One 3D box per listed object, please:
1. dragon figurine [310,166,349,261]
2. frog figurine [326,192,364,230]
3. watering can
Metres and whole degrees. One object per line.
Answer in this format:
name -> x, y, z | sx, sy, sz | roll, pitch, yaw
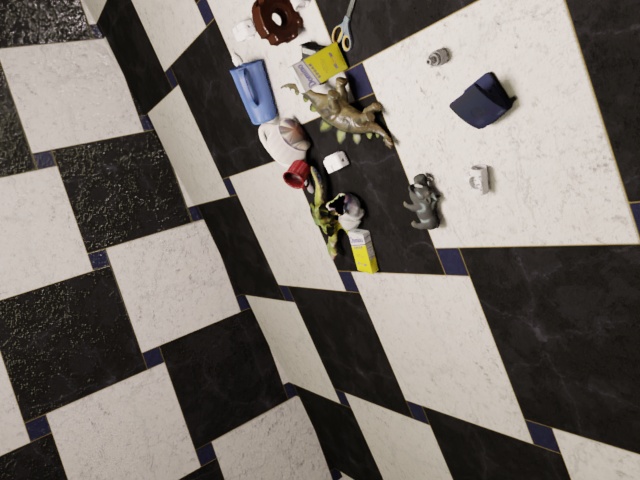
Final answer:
dragon figurine -> 0.006, -0.107, 2.121 | 0.242, 0.123, 0.407 | 1, 113, 65
frog figurine -> 0.116, -0.105, 1.976 | 0.137, 0.124, 0.157 | 7, 158, 45
watering can -> -0.106, -0.353, 2.084 | 0.347, 0.106, 0.221 | 45, 147, -4
